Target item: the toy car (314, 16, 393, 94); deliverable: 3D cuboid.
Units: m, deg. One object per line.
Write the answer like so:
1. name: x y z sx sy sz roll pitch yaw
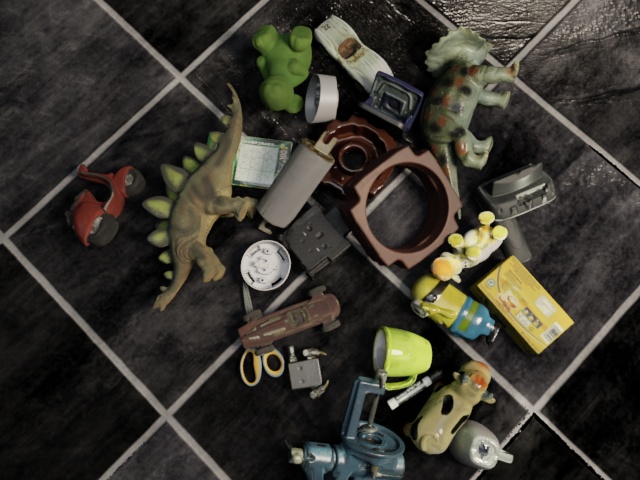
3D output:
1. toy car: 0.071 -0.392 1.147 0.073 0.056 0.202 -41 81 -7

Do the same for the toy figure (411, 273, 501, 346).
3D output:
1. toy figure: 0.258 0.133 1.031 0.180 0.082 0.089 26 64 12

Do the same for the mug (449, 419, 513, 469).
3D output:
1. mug: 0.293 0.379 0.968 0.110 0.107 0.081 23 81 7

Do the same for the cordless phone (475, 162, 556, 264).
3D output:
1. cordless phone: 0.410 -0.051 1.075 0.147 0.089 0.184 -22 91 -4

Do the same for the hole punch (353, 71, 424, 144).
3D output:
1. hole punch: 0.142 -0.268 1.090 0.142 0.115 0.092 27 87 8

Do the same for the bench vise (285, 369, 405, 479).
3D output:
1. bench vise: 0.060 0.342 0.963 0.224 0.129 0.240 13 97 -4

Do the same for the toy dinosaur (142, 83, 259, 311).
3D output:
1. toy dinosaur: -0.230 -0.083 1.066 0.199 0.105 0.471 25 81 6

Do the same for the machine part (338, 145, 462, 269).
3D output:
1. machine part: 0.153 -0.062 1.035 0.201 0.087 0.201 -38 104 -9

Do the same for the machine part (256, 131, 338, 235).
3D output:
1. machine part: -0.050 -0.109 1.048 0.079 0.079 0.243 42 113 8

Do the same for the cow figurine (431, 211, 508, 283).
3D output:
1. cow figurine: 0.280 0.027 1.040 0.167 0.098 0.068 -36 65 -10

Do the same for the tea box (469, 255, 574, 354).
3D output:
1. tea box: 0.385 0.125 1.036 0.098 0.068 0.169 -37 80 -6

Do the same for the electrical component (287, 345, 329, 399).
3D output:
1. electrical component: -0.023 0.251 1.029 0.078 0.045 0.102 -4 79 -1

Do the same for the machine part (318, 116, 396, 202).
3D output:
1. machine part: 0.069 -0.163 1.103 0.179 0.056 0.179 0 79 0

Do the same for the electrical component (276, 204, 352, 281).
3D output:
1. electrical component: -0.002 -0.003 1.073 0.134 0.058 0.115 -41 83 -6

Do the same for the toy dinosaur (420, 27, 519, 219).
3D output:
1. toy dinosaur: 0.274 -0.262 1.094 0.192 0.131 0.404 21 84 17

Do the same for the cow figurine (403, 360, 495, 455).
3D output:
1. cow figurine: 0.238 0.300 0.975 0.085 0.127 0.195 39 84 5

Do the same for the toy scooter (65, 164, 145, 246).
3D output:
1. toy scooter: -0.453 -0.084 1.087 0.135 0.075 0.184 27 77 5

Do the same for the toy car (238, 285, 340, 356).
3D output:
1. toy car: -0.057 0.155 1.037 0.202 0.053 0.089 -18 80 -11

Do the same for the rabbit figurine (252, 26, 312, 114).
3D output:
1. rabbit figurine: -0.086 -0.325 1.088 0.121 0.159 0.170 10 61 5
